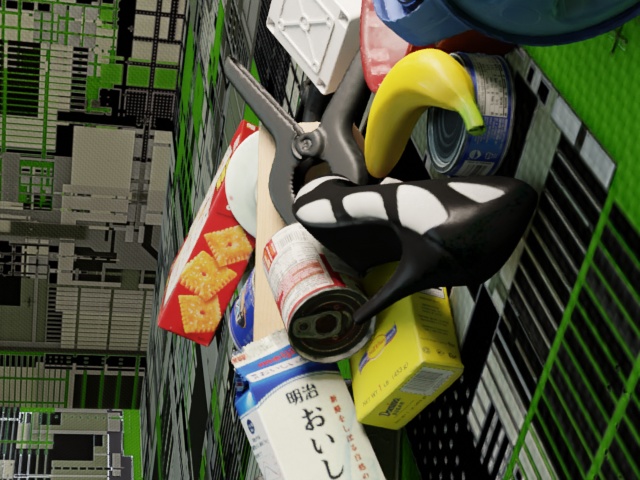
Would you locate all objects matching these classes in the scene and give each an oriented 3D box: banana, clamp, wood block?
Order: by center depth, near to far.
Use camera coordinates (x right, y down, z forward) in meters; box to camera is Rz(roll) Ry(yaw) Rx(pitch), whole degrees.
[{"bbox_3d":[0.063,-0.090,0.741,0.198,0.037,0.069,160,112,-76],"label":"banana"},{"bbox_3d":[0.003,-0.088,0.932,0.036,0.165,0.210,11,-116,-62],"label":"clamp"},{"bbox_3d":[-0.006,0.001,0.994,0.090,0.091,0.206,40,-131,-74],"label":"wood block"},{"bbox_3d":[-0.004,-0.150,1.182,0.120,0.039,0.172,-101,19,-45],"label":"clamp"}]

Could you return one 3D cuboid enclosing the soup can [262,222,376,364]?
[{"bbox_3d":[-0.003,0.038,0.824,0.102,0.068,0.068,-115,31,-55],"label":"soup can"}]

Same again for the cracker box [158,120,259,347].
[{"bbox_3d":[-0.105,-0.010,1.207,0.214,0.072,0.164,-62,11,19],"label":"cracker box"}]

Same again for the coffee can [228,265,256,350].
[{"bbox_3d":[-0.034,0.069,1.117,0.140,0.102,0.103,124,147,-65],"label":"coffee can"}]

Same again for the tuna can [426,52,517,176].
[{"bbox_3d":[0.102,-0.086,0.734,0.086,0.033,0.086,-177,90,-77],"label":"tuna can"}]

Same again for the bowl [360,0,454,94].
[{"bbox_3d":[0.078,-0.188,0.815,0.162,0.055,0.162,-177,90,-77],"label":"bowl"}]

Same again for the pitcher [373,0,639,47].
[{"bbox_3d":[0.097,-0.217,0.576,0.243,0.149,0.145,-96,3,-46],"label":"pitcher"}]

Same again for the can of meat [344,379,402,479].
[{"bbox_3d":[0.031,0.170,0.920,0.084,0.057,0.102,162,111,-78],"label":"can of meat"}]

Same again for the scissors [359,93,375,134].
[{"bbox_3d":[0.059,-0.172,0.974,0.202,0.016,0.096,126,147,-66],"label":"scissors"}]

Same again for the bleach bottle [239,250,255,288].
[{"bbox_3d":[-0.036,-0.012,1.241,0.251,0.068,0.102,134,143,-65],"label":"bleach bottle"}]

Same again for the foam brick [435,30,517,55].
[{"bbox_3d":[0.110,-0.159,0.681,0.078,0.053,0.051,135,136,-69],"label":"foam brick"}]

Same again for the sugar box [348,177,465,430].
[{"bbox_3d":[0.056,0.047,0.831,0.093,0.048,0.176,-50,38,40],"label":"sugar box"}]
